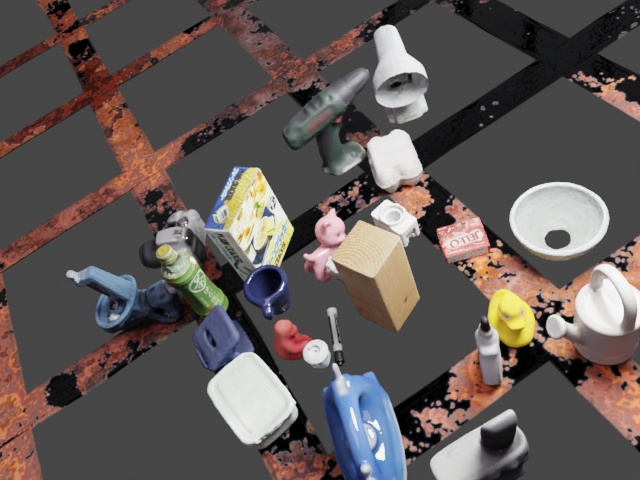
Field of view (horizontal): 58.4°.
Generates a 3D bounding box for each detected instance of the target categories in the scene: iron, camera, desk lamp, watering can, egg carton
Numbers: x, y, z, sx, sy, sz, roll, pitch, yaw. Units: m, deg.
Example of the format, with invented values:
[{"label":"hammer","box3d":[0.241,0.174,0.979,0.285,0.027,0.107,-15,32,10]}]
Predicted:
[{"label":"iron","box3d":[0.068,0.322,0.902,0.118,0.142,0.258,-22,51,4]},{"label":"camera","box3d":[-0.342,0.005,1.312,0.136,0.101,0.143,-11,52,13]},{"label":"desk lamp","box3d":[0.178,-0.370,1.321,0.118,0.214,0.203,-16,51,9]},{"label":"watering can","box3d":[0.440,0.114,0.882,0.173,0.194,0.100,-39,52,-9]},{"label":"egg carton","box3d":[0.163,-0.179,1.280,0.107,0.070,0.150,-19,51,6]}]

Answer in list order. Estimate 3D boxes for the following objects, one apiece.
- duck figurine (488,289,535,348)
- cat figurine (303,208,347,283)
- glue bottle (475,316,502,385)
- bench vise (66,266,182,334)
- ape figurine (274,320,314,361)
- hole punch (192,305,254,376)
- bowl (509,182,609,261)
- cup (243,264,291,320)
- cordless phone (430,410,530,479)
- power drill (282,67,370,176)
[{"label":"duck figurine","box3d":[0.328,0.123,0.987,0.077,0.086,0.104,-17,51,8]},{"label":"cat figurine","box3d":[0.011,0.004,1.171,0.067,0.118,0.128,29,69,34]},{"label":"glue bottle","box3d":[0.270,0.168,0.920,0.037,0.173,0.078,-8,53,15]},{"label":"bench vise","box3d":[-0.400,0.101,1.186,0.207,0.220,0.121,-30,51,-3]},{"label":"ape figurine","box3d":[-0.058,0.183,1.083,0.076,0.092,0.077,-26,51,0]},{"label":"hole punch","box3d":[-0.198,0.200,1.123,0.101,0.091,0.108,-36,51,-7]},{"label":"bowl","box3d":[0.439,-0.022,1.060,0.167,0.075,0.167,-10,53,13]},{"label":"cup","box3d":[-0.093,0.120,1.140,0.091,0.095,0.117,-16,51,9]},{"label":"cordless phone","box3d":[0.227,0.302,0.830,0.147,0.185,0.094,-32,51,-4]},{"label":"power drill","box3d":[0.034,-0.254,1.292,0.230,0.209,0.075,-34,51,-6]}]
